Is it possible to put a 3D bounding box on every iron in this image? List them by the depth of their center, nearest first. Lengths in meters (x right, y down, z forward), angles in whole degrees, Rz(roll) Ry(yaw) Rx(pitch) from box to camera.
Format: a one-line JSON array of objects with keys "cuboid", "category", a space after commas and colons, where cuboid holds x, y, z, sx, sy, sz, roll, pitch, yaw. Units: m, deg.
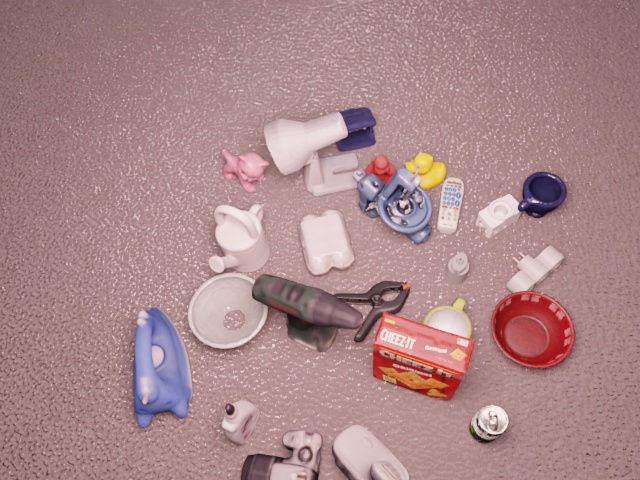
[{"cuboid": [-0.337, 0.229, 1.144, 0.118, 0.141, 0.258, -15, 62, -3], "category": "iron"}]

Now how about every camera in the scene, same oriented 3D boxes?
[{"cuboid": [-0.070, 0.416, 1.048, 0.136, 0.101, 0.143, 6, 63, 8], "category": "camera"}]

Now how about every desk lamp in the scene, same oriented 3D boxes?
[{"cuboid": [-0.012, -0.200, 1.302, 0.203, 0.214, 0.118, -12, 62, -1], "category": "desk lamp"}]

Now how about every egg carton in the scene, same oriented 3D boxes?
[{"cuboid": [0.012, 0.005, 1.274, 0.107, 0.069, 0.150, -14, 62, -3], "category": "egg carton"}]

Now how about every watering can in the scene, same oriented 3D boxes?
[{"cuboid": [-0.173, -0.006, 1.224, 0.101, 0.194, 0.173, 3, 63, 6], "category": "watering can"}]

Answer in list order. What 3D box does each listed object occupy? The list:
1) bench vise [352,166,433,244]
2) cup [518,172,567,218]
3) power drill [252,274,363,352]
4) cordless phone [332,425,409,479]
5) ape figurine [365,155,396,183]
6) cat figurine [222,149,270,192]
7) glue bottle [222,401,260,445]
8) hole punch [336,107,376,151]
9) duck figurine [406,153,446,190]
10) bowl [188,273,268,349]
[{"cuboid": [0.149, -0.094, 1.229, 0.207, 0.220, 0.121, 20, 66, 15], "category": "bench vise"}, {"cuboid": [0.478, -0.083, 1.268, 0.118, 0.095, 0.091, -34, 65, -12], "category": "cup"}, {"cuboid": [-0.019, 0.147, 1.124, 0.229, 0.208, 0.076, 21, 66, 15], "category": "power drill"}, {"cuboid": [0.087, 0.388, 1.003, 0.147, 0.185, 0.094, 39, 72, 22], "category": "cordless phone"}, {"cuboid": [0.140, -0.164, 1.339, 0.077, 0.092, 0.076, -1, 62, 4], "category": "ape figurine"}, {"cuboid": [-0.179, -0.177, 1.357, 0.127, 0.118, 0.067, 29, 69, 18], "category": "cat figurine"}, {"cuboid": [-0.153, 0.329, 1.060, 0.037, 0.173, 0.078, 20, 66, 15], "category": "glue bottle"}, {"cuboid": [0.078, -0.285, 1.408, 0.108, 0.091, 0.101, -13, 62, -2], "category": "hole punch"}, {"cuboid": [0.244, -0.169, 1.337, 0.104, 0.086, 0.077, -9, 62, 0], "category": "duck figurine"}, {"cuboid": [-0.187, 0.158, 1.207, 0.167, 0.075, 0.167, -2, 62, 4], "category": "bowl"}]
